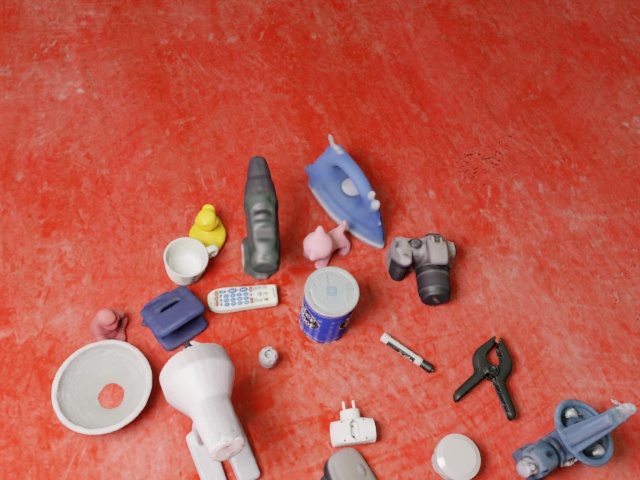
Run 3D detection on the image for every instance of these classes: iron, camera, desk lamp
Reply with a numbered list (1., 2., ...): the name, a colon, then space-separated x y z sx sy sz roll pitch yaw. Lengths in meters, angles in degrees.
1. iron: 0.076 -0.111 1.267 0.119 0.141 0.258 -28 67 -22
2. camera: 0.222 0.062 1.206 0.143 0.101 0.137 2 59 -6
3. desk lamp: -0.173 0.298 0.945 0.118 0.213 0.203 -21 64 -19

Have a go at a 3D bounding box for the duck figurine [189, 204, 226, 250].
1. duck figurine: -0.238 -0.025 1.205 0.077 0.086 0.104 4 59 -5

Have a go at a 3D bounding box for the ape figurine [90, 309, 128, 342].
1. ape figurine: -0.395 0.159 1.070 0.076 0.092 0.078 30 60 11

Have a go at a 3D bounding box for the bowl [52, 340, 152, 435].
1. bowl: -0.379 0.268 1.016 0.167 0.075 0.167 3 59 -5

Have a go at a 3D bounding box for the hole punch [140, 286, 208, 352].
1. hole punch: -0.283 0.142 1.096 0.109 0.091 0.101 -33 68 -24

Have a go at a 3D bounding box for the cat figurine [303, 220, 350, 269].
1. cat figurine: 0.011 0.004 1.202 0.128 0.118 0.067 -37 70 -25

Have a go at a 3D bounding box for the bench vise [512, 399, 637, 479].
1. bench vise: 0.447 0.355 0.990 0.121 0.220 0.208 41 63 17

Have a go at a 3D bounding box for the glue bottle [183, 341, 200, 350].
1. glue bottle: -0.225 0.214 1.012 0.037 0.173 0.078 16 58 3

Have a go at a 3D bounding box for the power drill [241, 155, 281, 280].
1. power drill: -0.120 -0.022 1.148 0.076 0.208 0.229 -4 60 -10

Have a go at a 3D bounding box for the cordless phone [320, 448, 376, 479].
1. cordless phone: 0.070 0.405 0.930 0.094 0.185 0.147 -27 66 -21
